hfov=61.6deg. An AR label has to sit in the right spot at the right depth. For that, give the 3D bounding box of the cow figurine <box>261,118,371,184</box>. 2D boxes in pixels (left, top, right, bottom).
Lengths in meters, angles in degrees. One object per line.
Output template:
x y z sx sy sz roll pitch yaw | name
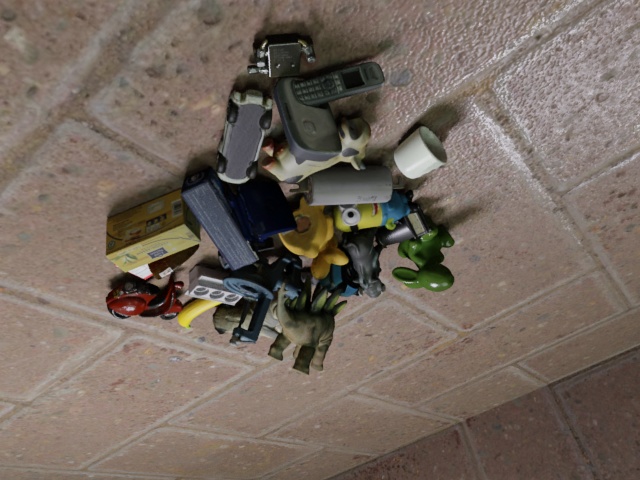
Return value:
0.003 -0.162 0.980 0.195 0.085 0.127 -24 145 17 | cow figurine

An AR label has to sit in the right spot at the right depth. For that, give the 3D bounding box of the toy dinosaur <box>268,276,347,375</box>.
-0.031 0.181 1.165 0.105 0.198 0.471 21 174 16 | toy dinosaur

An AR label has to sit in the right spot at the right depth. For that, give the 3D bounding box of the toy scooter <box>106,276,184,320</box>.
-0.387 0.129 1.235 0.184 0.075 0.135 14 136 -38 | toy scooter

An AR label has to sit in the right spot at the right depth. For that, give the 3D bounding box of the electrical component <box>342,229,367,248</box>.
0.088 -0.013 1.262 0.063 0.021 0.094 2 140 -22 | electrical component

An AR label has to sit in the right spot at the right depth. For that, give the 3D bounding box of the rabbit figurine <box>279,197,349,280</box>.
-0.002 -0.003 1.157 0.122 0.162 0.173 -35 159 7 | rabbit figurine

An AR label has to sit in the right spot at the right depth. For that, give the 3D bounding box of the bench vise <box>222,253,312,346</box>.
-0.133 0.132 1.212 0.223 0.240 0.129 33 151 -29 | bench vise

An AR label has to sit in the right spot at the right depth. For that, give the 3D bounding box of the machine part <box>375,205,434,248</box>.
0.188 -0.024 1.250 0.139 0.084 0.039 -30 -175 32 | machine part

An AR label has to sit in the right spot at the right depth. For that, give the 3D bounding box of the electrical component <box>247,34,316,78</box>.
-0.059 -0.283 0.828 0.102 0.045 0.078 -4 141 -15 | electrical component

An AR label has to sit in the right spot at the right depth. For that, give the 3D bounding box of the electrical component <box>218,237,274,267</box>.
-0.161 0.010 1.157 0.119 0.075 0.047 -9 144 -1 | electrical component

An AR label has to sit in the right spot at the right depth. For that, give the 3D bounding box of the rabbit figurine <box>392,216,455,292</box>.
0.249 0.053 1.282 0.159 0.170 0.121 -33 140 21 | rabbit figurine

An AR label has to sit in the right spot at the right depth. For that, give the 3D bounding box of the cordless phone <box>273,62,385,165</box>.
0.026 -0.210 0.873 0.184 0.146 0.088 -17 161 1 | cordless phone

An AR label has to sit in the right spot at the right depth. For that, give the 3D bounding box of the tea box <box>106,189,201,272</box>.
-0.324 -0.018 1.042 0.170 0.098 0.068 -20 143 9 | tea box

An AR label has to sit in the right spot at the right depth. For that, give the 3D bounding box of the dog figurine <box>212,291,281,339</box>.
-0.167 0.177 1.373 0.190 0.121 0.172 17 101 -13 | dog figurine

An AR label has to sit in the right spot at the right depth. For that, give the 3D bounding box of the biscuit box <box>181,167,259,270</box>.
-0.189 -0.039 1.039 0.063 0.059 0.202 -22 123 9 | biscuit box

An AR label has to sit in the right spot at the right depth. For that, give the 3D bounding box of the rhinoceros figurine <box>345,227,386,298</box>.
0.109 0.053 1.228 0.073 0.112 0.190 -8 133 14 | rhinoceros figurine

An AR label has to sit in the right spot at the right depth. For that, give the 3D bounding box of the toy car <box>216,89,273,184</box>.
-0.135 -0.177 0.936 0.073 0.056 0.201 7 138 -17 | toy car

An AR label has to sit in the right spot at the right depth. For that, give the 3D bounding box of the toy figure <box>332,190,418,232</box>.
0.116 -0.061 1.160 0.180 0.082 0.089 -10 142 -12 | toy figure

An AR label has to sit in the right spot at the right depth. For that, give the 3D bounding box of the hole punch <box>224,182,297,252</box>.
-0.113 -0.054 1.038 0.092 0.142 0.115 -24 172 13 | hole punch

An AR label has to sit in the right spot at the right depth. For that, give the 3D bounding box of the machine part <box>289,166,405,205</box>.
0.055 -0.109 1.074 0.243 0.079 0.079 -2 142 -16 | machine part

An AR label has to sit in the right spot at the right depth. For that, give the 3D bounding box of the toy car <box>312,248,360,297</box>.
0.036 0.085 1.322 0.103 0.109 0.161 -6 162 27 | toy car
